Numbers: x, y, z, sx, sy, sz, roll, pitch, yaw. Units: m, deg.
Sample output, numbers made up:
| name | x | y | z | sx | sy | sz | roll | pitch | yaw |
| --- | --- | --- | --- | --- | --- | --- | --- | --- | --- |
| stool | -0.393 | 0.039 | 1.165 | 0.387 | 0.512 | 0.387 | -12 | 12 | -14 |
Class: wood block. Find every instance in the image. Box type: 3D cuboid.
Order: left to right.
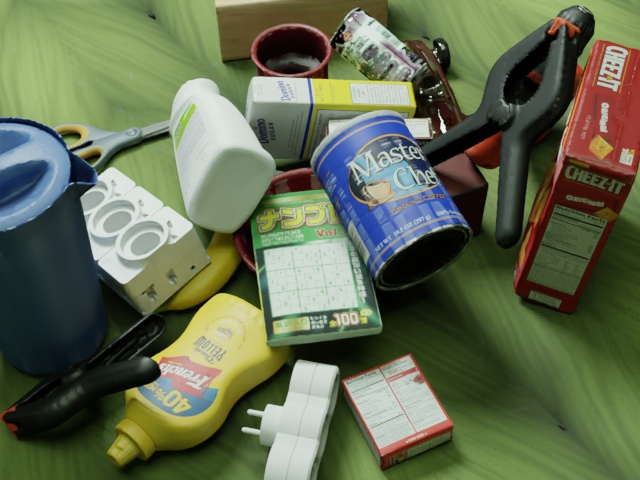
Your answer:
| name | x | y | z | sx | sy | sz | roll | pitch | yaw |
| --- | --- | --- | --- | --- | --- | --- | --- | --- | --- |
| wood block | -0.026 | -0.293 | 1.315 | 0.206 | 0.090 | 0.091 | -7 | 52 | -4 |

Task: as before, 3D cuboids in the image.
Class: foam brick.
| name | x | y | z | sx | sy | sz | roll | pitch | yaw |
| --- | --- | --- | --- | --- | --- | --- | --- | --- | --- |
| foam brick | 0.137 | -0.041 | 1.109 | 0.051 | 0.078 | 0.053 | -17 | 52 | -15 |

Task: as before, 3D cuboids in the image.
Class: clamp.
| name | x | y | z | sx | sy | sz | roll | pitch | yaw |
| --- | --- | --- | --- | --- | --- | --- | --- | --- | --- |
| clamp | -0.212 | 0.126 | 0.986 | 0.171 | 0.039 | 0.120 | -24 | 14 | 12 |
| clamp | 0.181 | -0.105 | 0.997 | 0.036 | 0.210 | 0.165 | 17 | 27 | -42 |

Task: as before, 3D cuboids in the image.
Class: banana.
| name | x | y | z | sx | sy | sz | roll | pitch | yaw |
| --- | --- | --- | --- | --- | --- | --- | --- | --- | --- |
| banana | -0.108 | 0.004 | 1.107 | 0.070 | 0.037 | 0.197 | 18 | 54 | 15 |

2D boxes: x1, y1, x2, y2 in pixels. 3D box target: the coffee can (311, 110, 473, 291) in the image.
| name | x | y | z | sx | sy | sz | roll | pitch | yaw |
| --- | --- | --- | --- | --- | --- | --- | --- | --- | --- |
| coffee can | 0.067 | -0.037 | 1.012 | 0.102 | 0.103 | 0.140 | -21 | 65 | -15 |

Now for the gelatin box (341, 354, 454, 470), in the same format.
| name | x | y | z | sx | sy | sz | roll | pitch | yaw |
| --- | --- | --- | --- | --- | --- | --- | --- | --- | --- |
| gelatin box | 0.070 | 0.156 | 0.980 | 0.073 | 0.030 | 0.089 | -21 | 53 | -13 |

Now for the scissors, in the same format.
| name | x | y | z | sx | sy | sz | roll | pitch | yaw |
| --- | --- | --- | --- | --- | --- | --- | --- | --- | --- |
| scissors | -0.233 | -0.127 | 1.233 | 0.201 | 0.016 | 0.096 | -32 | 56 | -23 |

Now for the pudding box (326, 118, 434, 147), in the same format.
| name | x | y | z | sx | sy | sz | roll | pitch | yaw |
| --- | --- | --- | --- | --- | --- | --- | --- | --- | --- |
| pudding box | 0.062 | -0.086 | 1.140 | 0.113 | 0.090 | 0.039 | -3 | 49 | 0 |

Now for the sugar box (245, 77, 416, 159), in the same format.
| name | x | y | z | sx | sy | sz | roll | pitch | yaw |
| --- | --- | --- | --- | --- | --- | --- | --- | --- | --- |
| sugar box | 0.007 | -0.130 | 1.156 | 0.176 | 0.093 | 0.048 | 3 | 53 | -9 |

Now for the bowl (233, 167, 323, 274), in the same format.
| name | x | y | z | sx | sy | sz | roll | pitch | yaw |
| --- | --- | --- | --- | --- | --- | --- | --- | --- | --- |
| bowl | -0.007 | 0.001 | 1.093 | 0.162 | 0.055 | 0.162 | -1 | 51 | 1 |

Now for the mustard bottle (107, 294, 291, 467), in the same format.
| name | x | y | z | sx | sy | sz | roll | pitch | yaw |
| --- | --- | --- | --- | --- | --- | --- | --- | --- | --- |
| mustard bottle | -0.121 | 0.136 | 0.985 | 0.096 | 0.058 | 0.191 | 30 | 58 | 27 |

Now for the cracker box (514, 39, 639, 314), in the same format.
| name | x | y | z | sx | sy | sz | roll | pitch | yaw |
| --- | --- | --- | --- | --- | --- | --- | --- | --- | --- |
| cracker box | 0.253 | -0.058 | 1.029 | 0.072 | 0.214 | 0.164 | 17 | 53 | 9 |

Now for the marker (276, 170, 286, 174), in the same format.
| name | x | y | z | sx | sy | sz | roll | pitch | yaw |
| --- | --- | --- | --- | --- | --- | --- | --- | --- | --- |
| marker | -0.056 | -0.070 | 1.177 | 0.121 | 0.020 | 0.020 | 11 | 52 | 11 |

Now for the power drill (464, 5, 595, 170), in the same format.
| name | x | y | z | sx | sy | sz | roll | pitch | yaw |
| --- | --- | --- | --- | --- | --- | --- | --- | --- | --- |
| power drill | 0.229 | -0.160 | 1.116 | 0.057 | 0.185 | 0.187 | 41 | 19 | 12 |

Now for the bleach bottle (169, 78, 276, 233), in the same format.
| name | x | y | z | sx | sy | sz | roll | pitch | yaw |
| --- | --- | --- | --- | --- | --- | --- | --- | --- | --- |
| bleach bottle | -0.116 | -0.112 | 1.134 | 0.068 | 0.103 | 0.251 | 21 | 25 | -27 |

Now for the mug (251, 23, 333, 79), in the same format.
| name | x | y | z | sx | sy | sz | roll | pitch | yaw |
| --- | --- | --- | --- | --- | --- | --- | --- | --- | --- |
| mug | -0.025 | -0.182 | 1.228 | 0.093 | 0.081 | 0.117 | -24 | 54 | -17 |

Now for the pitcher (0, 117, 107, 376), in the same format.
| name | x | y | z | sx | sy | sz | roll | pitch | yaw |
| --- | --- | --- | --- | --- | --- | --- | --- | --- | --- |
| pitcher | -0.278 | 0.018 | 0.968 | 0.149 | 0.243 | 0.144 | 29 | 57 | 23 |
